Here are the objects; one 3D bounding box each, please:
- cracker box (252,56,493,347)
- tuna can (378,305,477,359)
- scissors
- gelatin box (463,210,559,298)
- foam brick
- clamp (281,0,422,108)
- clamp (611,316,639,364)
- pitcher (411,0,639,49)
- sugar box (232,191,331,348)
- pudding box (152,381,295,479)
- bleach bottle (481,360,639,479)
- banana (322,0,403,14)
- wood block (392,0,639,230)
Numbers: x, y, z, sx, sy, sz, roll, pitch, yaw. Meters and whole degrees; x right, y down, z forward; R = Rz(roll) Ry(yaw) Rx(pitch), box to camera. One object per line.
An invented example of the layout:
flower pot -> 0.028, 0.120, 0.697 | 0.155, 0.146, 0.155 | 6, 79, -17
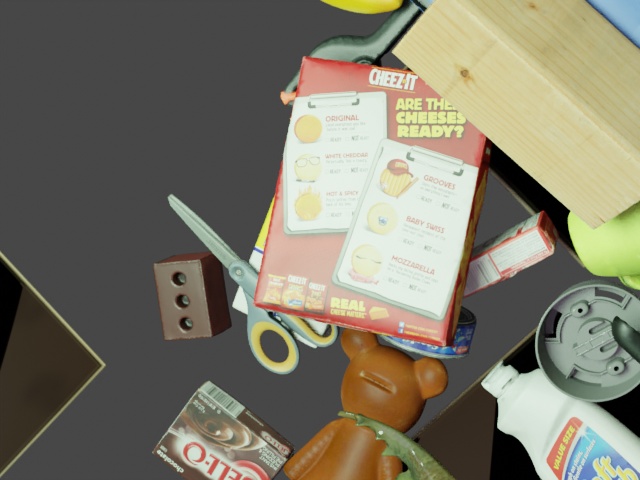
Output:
cracker box -> 0.049, -0.031, 0.885 | 0.164, 0.072, 0.214 | 11, 87, 14
tuna can -> 0.095, 0.074, 0.946 | 0.086, 0.086, 0.034 | 16, 103, 13
scissors -> -0.075, 0.049, 0.985 | 0.202, 0.016, 0.096 | 32, 110, 10
gelatin box -> 0.161, 0.012, 0.921 | 0.089, 0.073, 0.030 | -29, 92, 19
foam brick -> -0.123, 0.054, 1.026 | 0.053, 0.051, 0.078 | -6, 99, 18
clamp -> 0.052, -0.140, 0.945 | 0.172, 0.039, 0.120 | -23, 88, 22
clamp -> 0.346, 0.129, 0.893 | 0.164, 0.036, 0.210 | -22, 106, -1
pitcher -> 0.182, -0.220, 0.848 | 0.243, 0.149, 0.145 | 43, 69, 2
sugar box -> -0.007, 0.001, 0.985 | 0.093, 0.048, 0.176 | 26, 110, 11
pudding box -> -0.095, 0.207, 1.052 | 0.113, 0.039, 0.090 | 39, 108, 7
bleach bottle -> 0.241, 0.207, 0.940 | 0.251, 0.068, 0.103 | 42, 109, 8
banana -> -0.012, -0.249, 0.931 | 0.198, 0.070, 0.037 | 41, 69, 8
wood block -> 0.170, -0.118, 0.796 | 0.206, 0.090, 0.091 | 41, 148, -2
